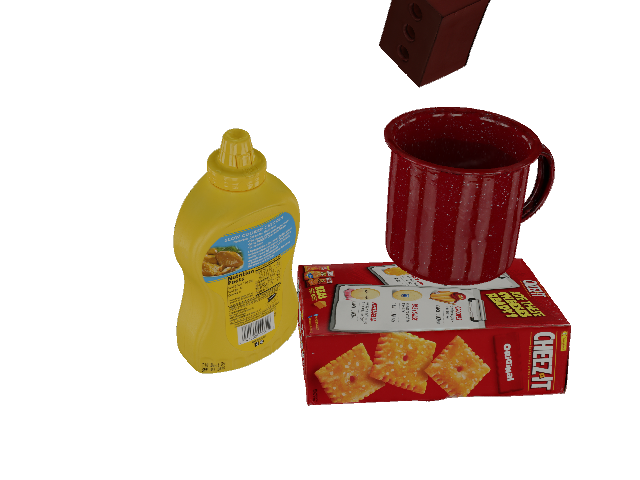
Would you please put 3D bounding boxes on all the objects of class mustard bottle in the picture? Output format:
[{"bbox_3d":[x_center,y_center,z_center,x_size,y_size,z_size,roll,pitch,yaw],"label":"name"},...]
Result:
[{"bbox_3d":[-0.060,0.005,0.774,0.096,0.192,0.058,-22,44,-28],"label":"mustard bottle"}]

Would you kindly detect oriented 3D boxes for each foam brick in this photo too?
[{"bbox_3d":[0.085,-0.165,0.804,0.051,0.053,0.078,-30,-25,-26],"label":"foam brick"}]

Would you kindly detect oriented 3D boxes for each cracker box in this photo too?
[{"bbox_3d":[0.089,0.076,0.925,0.213,0.072,0.164,-1,19,-3],"label":"cracker box"}]

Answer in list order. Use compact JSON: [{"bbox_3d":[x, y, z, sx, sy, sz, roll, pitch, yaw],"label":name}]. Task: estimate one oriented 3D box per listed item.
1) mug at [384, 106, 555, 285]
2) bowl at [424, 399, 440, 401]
[{"bbox_3d":[0.093,-0.029,0.654,0.117,0.081,0.093,-14,34,-26],"label":"mug"},{"bbox_3d":[0.105,0.121,1.121,0.162,0.055,0.162,6,24,-3],"label":"bowl"}]
